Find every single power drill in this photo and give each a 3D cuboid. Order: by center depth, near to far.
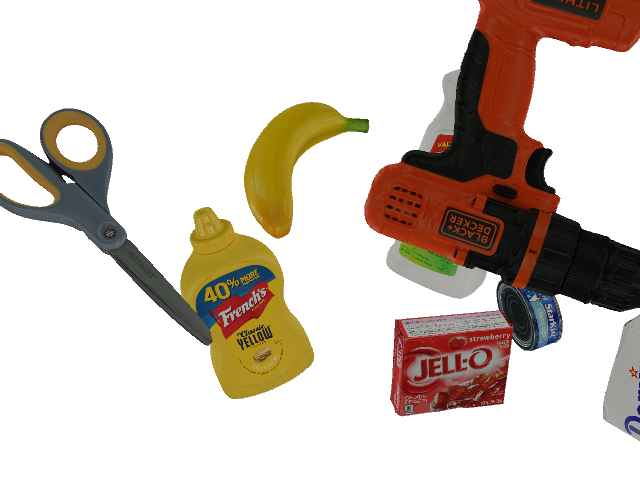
[{"bbox_3d":[0.137,-0.063,0.649,0.184,0.188,0.057,19,6,6],"label":"power drill"}]

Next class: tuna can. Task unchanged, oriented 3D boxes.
[{"bbox_3d":[0.225,0.076,1.157,0.033,0.086,0.086,-18,4,-13],"label":"tuna can"}]

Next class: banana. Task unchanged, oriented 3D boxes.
[{"bbox_3d":[-0.022,-0.068,0.857,0.070,0.037,0.197,14,37,16],"label":"banana"}]

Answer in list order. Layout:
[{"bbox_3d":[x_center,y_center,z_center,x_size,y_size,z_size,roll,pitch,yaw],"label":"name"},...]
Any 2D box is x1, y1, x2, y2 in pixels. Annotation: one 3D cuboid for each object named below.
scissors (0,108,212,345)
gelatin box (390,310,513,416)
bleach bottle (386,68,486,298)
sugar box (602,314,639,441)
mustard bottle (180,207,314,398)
[{"bbox_3d":[-0.128,-0.019,0.682,0.202,0.096,0.016,30,-29,11],"label":"scissors"},{"bbox_3d":[0.100,0.095,0.825,0.089,0.073,0.030,-5,29,-11],"label":"gelatin box"},{"bbox_3d":[0.128,-0.069,1.009,0.103,0.251,0.068,25,40,25],"label":"bleach bottle"},{"bbox_3d":[0.297,0.131,0.783,0.176,0.093,0.048,28,36,36],"label":"sugar box"},{"bbox_3d":[-0.078,0.053,1.002,0.096,0.191,0.058,-23,28,-5],"label":"mustard bottle"}]
